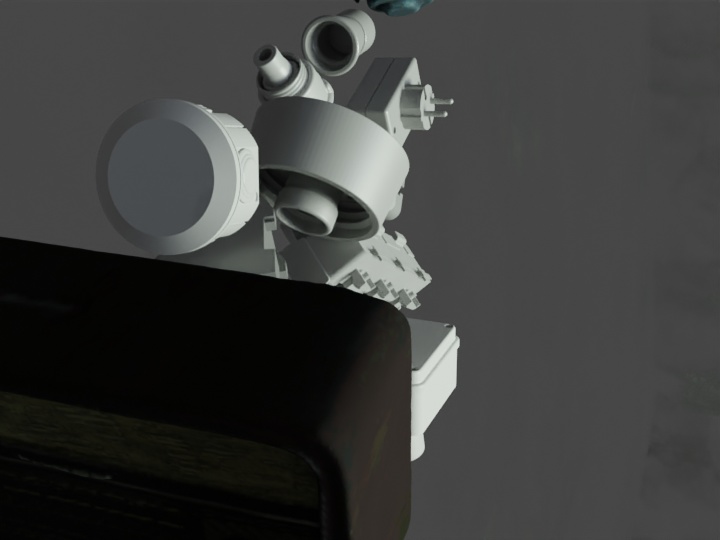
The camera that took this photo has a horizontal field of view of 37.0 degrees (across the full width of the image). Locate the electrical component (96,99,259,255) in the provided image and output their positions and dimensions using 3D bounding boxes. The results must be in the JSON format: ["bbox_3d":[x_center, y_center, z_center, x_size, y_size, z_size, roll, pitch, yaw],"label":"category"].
[{"bbox_3d":[-0.094,-0.050,0.571,0.051,0.080,0.080,-21,114,-72],"label":"electrical component"}]

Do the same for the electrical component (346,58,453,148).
[{"bbox_3d":[0.039,-0.135,0.894,0.083,0.076,0.047,-64,150,-43],"label":"electrical component"}]

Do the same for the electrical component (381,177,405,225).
[{"bbox_3d":[0.001,-0.070,0.837,0.057,0.058,0.078,32,64,-69],"label":"electrical component"}]

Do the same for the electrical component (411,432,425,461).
[{"bbox_3d":[0.037,0.141,0.991,0.040,0.040,0.078,-54,142,-53],"label":"electrical component"}]

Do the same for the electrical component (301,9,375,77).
[{"bbox_3d":[-0.013,-0.173,0.805,0.065,0.044,0.044,-52,141,-62],"label":"electrical component"}]

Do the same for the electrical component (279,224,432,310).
[{"bbox_3d":[0.000,0.000,0.805,0.078,0.063,0.121,58,16,24],"label":"electrical component"}]

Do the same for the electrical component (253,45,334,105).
[{"bbox_3d":[-0.049,-0.124,0.718,0.062,0.048,0.048,50,48,-52],"label":"electrical component"}]

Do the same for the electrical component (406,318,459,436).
[{"bbox_3d":[0.034,0.087,0.924,0.113,0.078,0.057,-41,135,-61],"label":"electrical component"}]

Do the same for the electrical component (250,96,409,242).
[{"bbox_3d":[-0.028,-0.058,0.704,0.060,0.108,0.108,-70,154,-20],"label":"electrical component"}]
